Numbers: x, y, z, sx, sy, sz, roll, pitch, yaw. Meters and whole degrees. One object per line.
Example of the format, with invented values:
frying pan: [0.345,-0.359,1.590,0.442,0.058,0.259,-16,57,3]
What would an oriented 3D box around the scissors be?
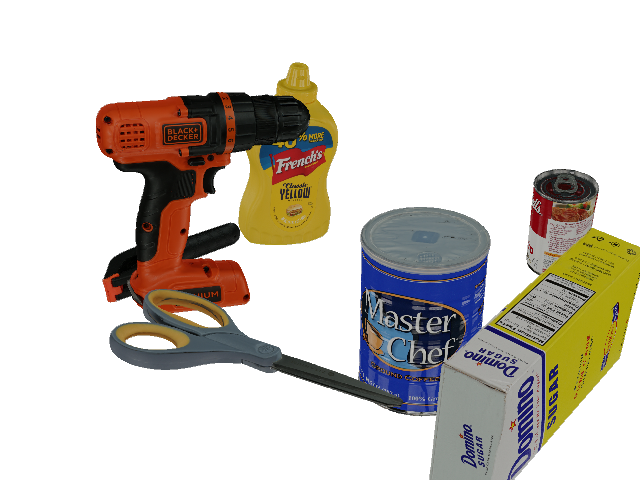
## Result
scissors: [-0.054,0.079,0.690,0.202,0.016,0.096,25,32,34]

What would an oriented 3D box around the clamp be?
clamp: [-0.172,0.017,1.199,0.120,0.039,0.171,-3,29,30]

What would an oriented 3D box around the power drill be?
power drill: [-0.099,-0.035,0.924,0.184,0.188,0.057,-5,20,-18]

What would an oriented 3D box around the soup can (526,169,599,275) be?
soup can: [0.260,-0.017,1.153,0.068,0.102,0.068,-1,34,1]

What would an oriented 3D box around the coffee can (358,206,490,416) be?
coffee can: [0.083,0.057,0.876,0.103,0.140,0.103,0,28,0]

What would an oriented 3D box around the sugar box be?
sugar box: [0.132,0.072,0.637,0.048,0.093,0.175,23,40,28]

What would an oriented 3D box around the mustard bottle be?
mustard bottle: [-0.031,-0.090,1.101,0.096,0.192,0.058,-4,30,-19]
